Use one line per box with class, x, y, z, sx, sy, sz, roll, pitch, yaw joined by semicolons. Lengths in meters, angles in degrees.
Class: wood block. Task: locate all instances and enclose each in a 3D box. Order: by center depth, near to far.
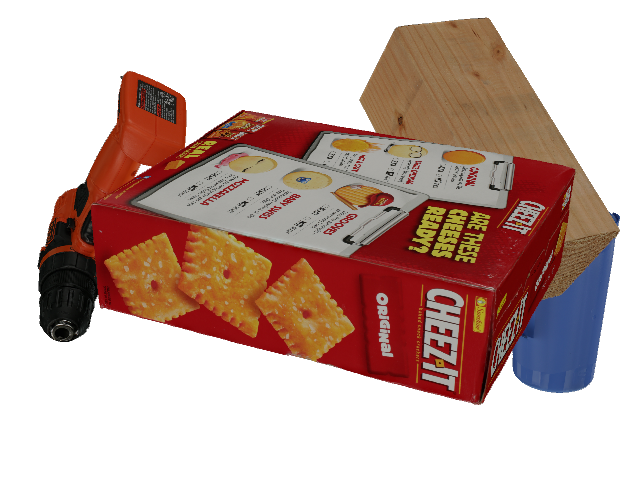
wood block;0.120;-0.059;0.802;0.090;0.206;0.091;-11;-29;-27

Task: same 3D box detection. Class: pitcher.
pitcher;0.304;0.074;1.399;0.149;0.243;0.145;5;21;14

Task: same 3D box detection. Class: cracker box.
cracker box;0.012;-0.001;0.578;0.214;0.072;0.164;13;28;22

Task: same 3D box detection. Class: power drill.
power drill;-0.175;-0.030;0.869;0.057;0.188;0.184;24;29;-24
